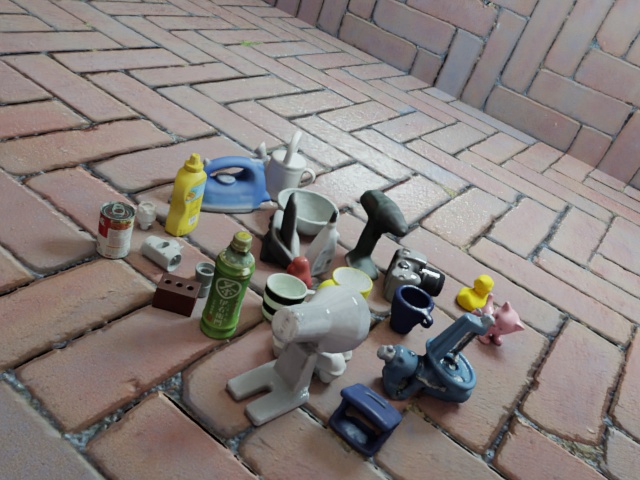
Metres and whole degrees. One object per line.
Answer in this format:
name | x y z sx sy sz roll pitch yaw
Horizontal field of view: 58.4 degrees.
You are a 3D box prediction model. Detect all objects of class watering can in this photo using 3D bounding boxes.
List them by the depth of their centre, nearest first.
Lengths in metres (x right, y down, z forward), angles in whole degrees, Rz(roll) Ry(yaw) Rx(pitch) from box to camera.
watering can | -0.096 -0.210 1.564 0.173 0.194 0.100 10 33 -17

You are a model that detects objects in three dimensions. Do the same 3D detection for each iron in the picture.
iron | -0.245 -0.154 1.441 0.259 0.141 0.118 -4 39 -35

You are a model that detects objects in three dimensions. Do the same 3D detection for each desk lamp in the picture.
desk lamp | -0.031 0.184 0.976 0.204 0.213 0.117 -15 46 -44

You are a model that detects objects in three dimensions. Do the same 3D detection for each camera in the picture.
camera | 0.233 0.090 1.386 0.137 0.101 0.143 21 31 0

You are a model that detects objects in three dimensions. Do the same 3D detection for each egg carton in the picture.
egg carton | -0.013 0.204 1.095 0.150 0.069 0.107 25 31 7

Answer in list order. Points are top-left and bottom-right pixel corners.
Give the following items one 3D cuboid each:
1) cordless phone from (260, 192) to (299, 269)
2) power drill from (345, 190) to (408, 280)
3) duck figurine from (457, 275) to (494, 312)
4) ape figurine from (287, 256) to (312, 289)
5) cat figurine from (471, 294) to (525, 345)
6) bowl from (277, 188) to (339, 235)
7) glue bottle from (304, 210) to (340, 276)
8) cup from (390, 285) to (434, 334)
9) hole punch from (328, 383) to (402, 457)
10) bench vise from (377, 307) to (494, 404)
cordless phone | -0.071 -0.042 1.328 0.094 0.185 0.147 13 32 -12
power drill | 0.134 -0.011 1.379 0.076 0.208 0.229 8 33 -20
duck figurine | 0.397 0.127 1.438 0.105 0.086 0.077 -11 44 -41
ape figurine | -0.049 0.074 1.253 0.076 0.092 0.078 26 32 9
cat figurine | 0.415 0.181 1.335 0.067 0.118 0.127 7 34 -21
bowl | -0.038 -0.062 1.485 0.167 0.075 0.167 15 32 -9
glue bottle | 0.012 0.005 1.317 0.078 0.173 0.037 -12 44 -41
cup | 0.198 0.168 1.250 0.092 0.095 0.117 -2 38 -32
hole punch | 0.083 0.295 0.990 0.108 0.091 0.101 34 34 22
bench vise | 0.221 0.219 1.065 0.208 0.220 0.121 2 36 -27
